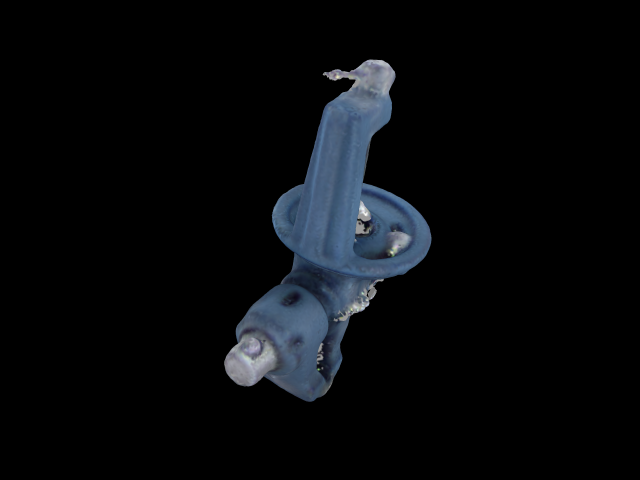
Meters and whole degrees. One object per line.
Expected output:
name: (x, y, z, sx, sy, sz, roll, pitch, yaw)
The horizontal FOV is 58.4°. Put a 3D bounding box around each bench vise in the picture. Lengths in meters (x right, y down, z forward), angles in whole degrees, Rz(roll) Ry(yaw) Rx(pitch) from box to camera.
bench vise: (0.015, 0.004, 0.398, 0.121, 0.220, 0.207, 11, 50, 9)
